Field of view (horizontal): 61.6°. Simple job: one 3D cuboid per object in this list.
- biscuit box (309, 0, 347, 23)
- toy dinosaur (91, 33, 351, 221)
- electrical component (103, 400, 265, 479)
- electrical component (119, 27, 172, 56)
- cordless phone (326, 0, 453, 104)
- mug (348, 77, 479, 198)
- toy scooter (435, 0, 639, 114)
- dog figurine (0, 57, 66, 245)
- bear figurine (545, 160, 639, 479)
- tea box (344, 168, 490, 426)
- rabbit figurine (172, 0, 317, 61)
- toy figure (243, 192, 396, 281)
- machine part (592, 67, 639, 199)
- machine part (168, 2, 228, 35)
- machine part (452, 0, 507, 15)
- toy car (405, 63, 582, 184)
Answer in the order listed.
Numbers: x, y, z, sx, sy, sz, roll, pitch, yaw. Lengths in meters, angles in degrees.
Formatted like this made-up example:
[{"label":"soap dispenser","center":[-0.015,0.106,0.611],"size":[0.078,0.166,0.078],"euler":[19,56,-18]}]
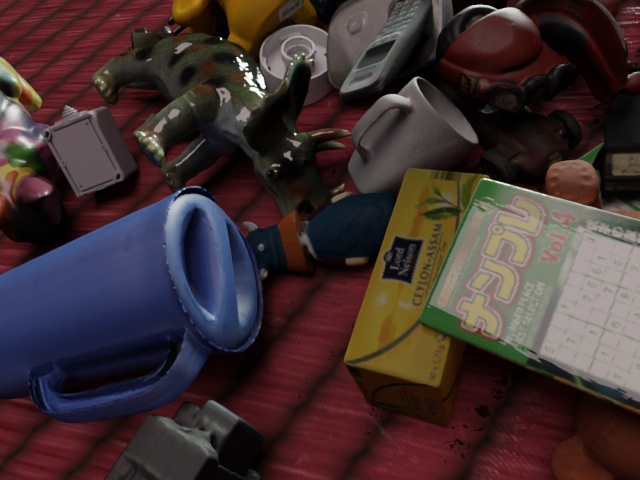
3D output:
[{"label":"biscuit box","center":[-0.041,-0.379,0.702],"size":[0.203,0.063,0.059],"euler":[42,76,4]},{"label":"toy dinosaur","center":[-0.128,-0.164,0.595],"size":[0.192,0.131,0.405],"euler":[-34,53,-11]},{"label":"electrical component","center":[-0.094,0.177,0.360],"size":[0.058,0.114,0.134],"euler":[22,67,26]},{"label":"electrical component","center":[-0.234,-0.256,0.744],"size":[0.078,0.045,0.102],"euler":[-11,52,-25]},{"label":"cordless phone","center":[0.048,-0.179,0.537],"size":[0.147,0.088,0.184],"euler":[-4,41,41]},{"label":"mug","center":[0.071,-0.083,0.486],"size":[0.107,0.109,0.081],"euler":[-46,58,30]},{"label":"toy scooter","center":[0.202,-0.160,0.470],"size":[0.184,0.075,0.135],"euler":[-24,63,-9]},{"label":"dog figurine","center":[-0.351,-0.094,0.591],"size":[0.108,0.191,0.219],"euler":[-27,38,-10]},{"label":"bear figurine","center":[0.204,0.057,0.346],"size":[0.120,0.131,0.196],"euler":[2,52,21]},{"label":"tea box","center":[0.082,0.040,0.410],"size":[0.068,0.098,0.169],"euler":[10,62,23]},{"label":"rabbit figurine","center":[-0.107,-0.308,0.675],"size":[0.162,0.122,0.173],"euler":[-40,83,4]},{"label":"toy figure","center":[-0.001,0.000,0.489],"size":[0.155,0.057,0.064],"euler":[-15,49,13]},{"label":"machine part","center":[0.278,-0.094,0.463],"size":[0.084,0.039,0.139],"euler":[-4,55,27]},{"label":"machine part","center":[-0.120,-0.368,0.762],"size":[0.079,0.079,0.243],"euler":[35,72,32]},{"label":"machine part","center":[0.165,-0.327,0.643],"size":[0.201,0.087,0.202],"euler":[-23,55,1]},{"label":"toy car","center":[0.163,-0.133,0.533],"size":[0.089,0.053,0.202],"euler":[-31,55,-1]}]
